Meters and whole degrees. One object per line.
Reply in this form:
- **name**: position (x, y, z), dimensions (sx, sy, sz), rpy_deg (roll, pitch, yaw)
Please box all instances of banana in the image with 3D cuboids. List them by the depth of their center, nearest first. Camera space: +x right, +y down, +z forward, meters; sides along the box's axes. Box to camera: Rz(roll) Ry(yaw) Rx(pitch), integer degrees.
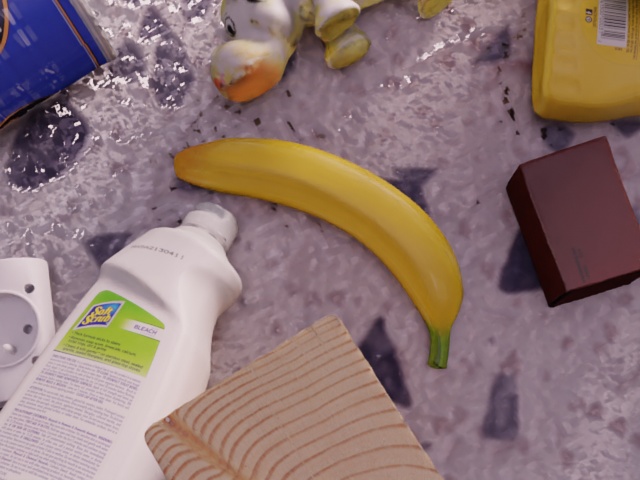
- **banana**: position (0.010, -0.011, 0.607), dimensions (0.198, 0.037, 0.069), rpy_deg (37, 80, 8)

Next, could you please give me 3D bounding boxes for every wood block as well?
- **wood block**: position (-0.007, 0.107, 0.497), dimensions (0.090, 0.206, 0.091), rpy_deg (-31, 80, -5)

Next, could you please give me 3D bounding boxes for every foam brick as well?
- **foam brick**: position (0.143, -0.009, 0.597), dimensions (0.053, 0.051, 0.078), rpy_deg (-17, 79, -2)

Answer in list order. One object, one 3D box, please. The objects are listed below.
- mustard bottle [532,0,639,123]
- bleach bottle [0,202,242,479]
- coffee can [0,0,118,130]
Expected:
- **mustard bottle**: position (0.222, -0.109, 0.613), dimensions (0.191, 0.058, 0.096), rpy_deg (6, 73, 2)
- **bleach bottle**: position (-0.102, 0.083, 0.546), dimensions (0.103, 0.068, 0.250), rpy_deg (15, 56, 21)
- **coffee can**: position (-0.201, -0.109, 0.598), dimensions (0.140, 0.103, 0.103), rpy_deg (-34, 80, -6)
